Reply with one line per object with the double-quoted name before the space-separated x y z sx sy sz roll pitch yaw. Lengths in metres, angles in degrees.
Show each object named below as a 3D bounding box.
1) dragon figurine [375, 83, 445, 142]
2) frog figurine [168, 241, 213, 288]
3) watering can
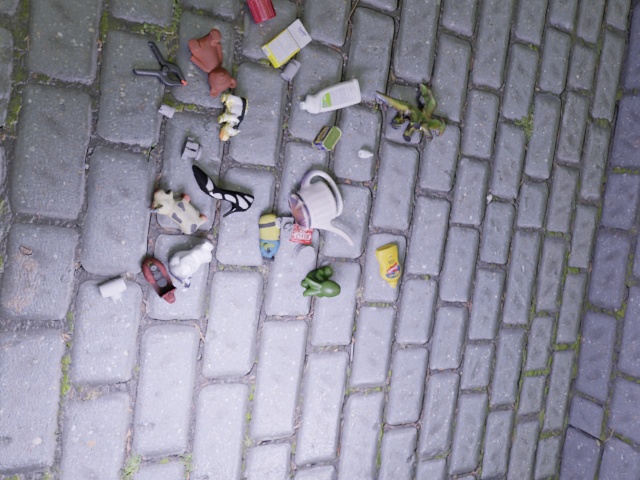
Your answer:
"dragon figurine" 0.410 -0.566 2.208 0.405 0.121 0.247 42 60 -28
"frog figurine" -0.446 0.064 1.778 0.123 0.138 0.158 33 101 0
"watering can" 0.006 -0.101 2.012 0.227 0.103 0.346 -25 97 -29
